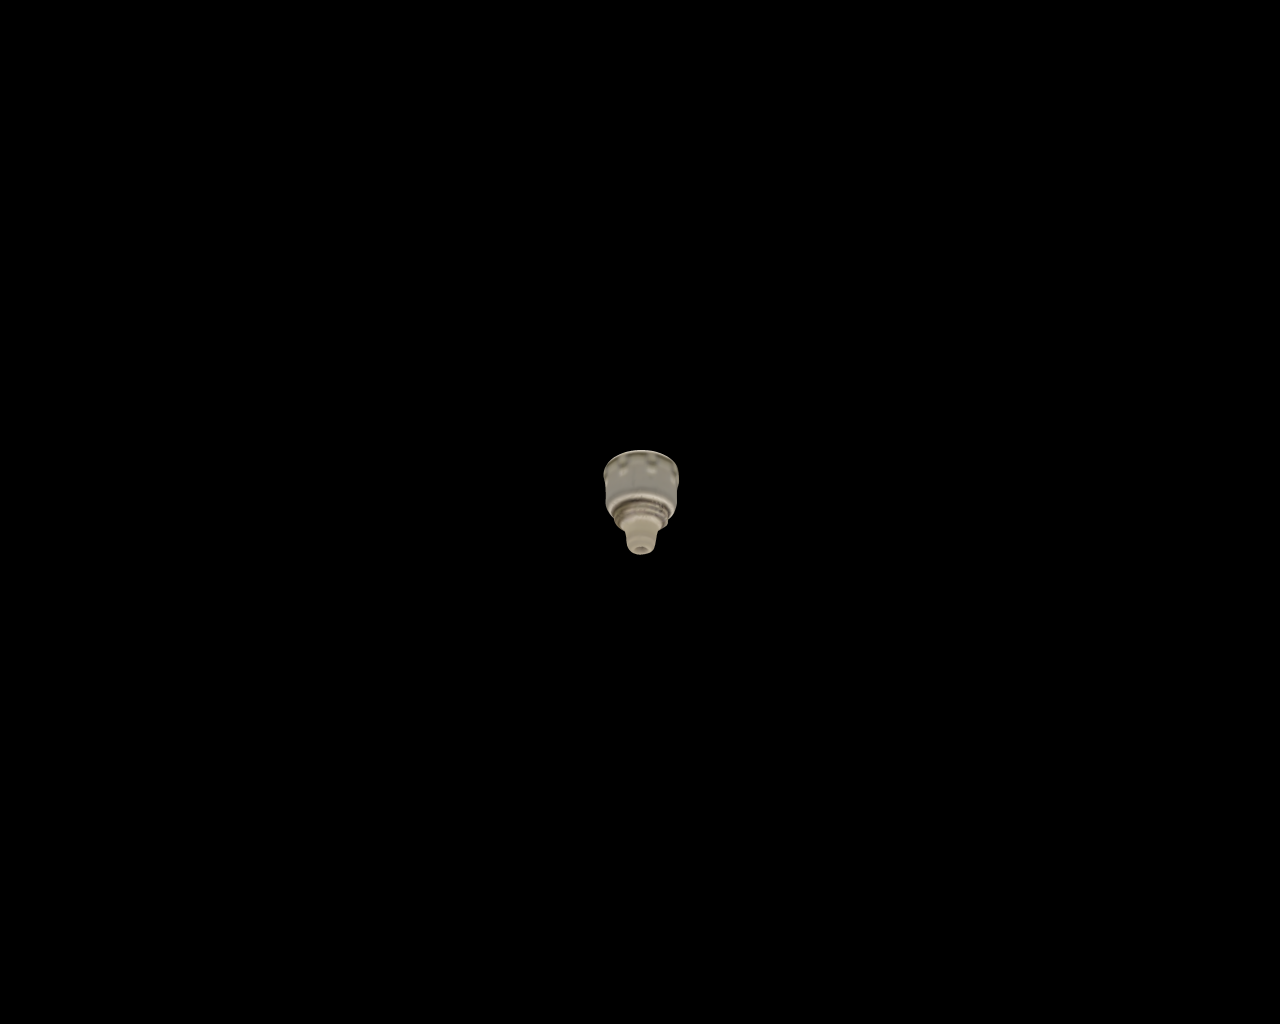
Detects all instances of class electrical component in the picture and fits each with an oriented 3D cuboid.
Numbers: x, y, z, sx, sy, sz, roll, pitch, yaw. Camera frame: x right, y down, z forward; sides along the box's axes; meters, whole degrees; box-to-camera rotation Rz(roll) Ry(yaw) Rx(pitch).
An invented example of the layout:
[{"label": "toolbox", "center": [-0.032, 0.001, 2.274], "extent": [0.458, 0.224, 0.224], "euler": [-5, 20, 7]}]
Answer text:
[{"label": "electrical component", "center": [0.001, -0.003, 0.650], "extent": [0.048, 0.062, 0.048], "euler": [0, -31, 0]}]
